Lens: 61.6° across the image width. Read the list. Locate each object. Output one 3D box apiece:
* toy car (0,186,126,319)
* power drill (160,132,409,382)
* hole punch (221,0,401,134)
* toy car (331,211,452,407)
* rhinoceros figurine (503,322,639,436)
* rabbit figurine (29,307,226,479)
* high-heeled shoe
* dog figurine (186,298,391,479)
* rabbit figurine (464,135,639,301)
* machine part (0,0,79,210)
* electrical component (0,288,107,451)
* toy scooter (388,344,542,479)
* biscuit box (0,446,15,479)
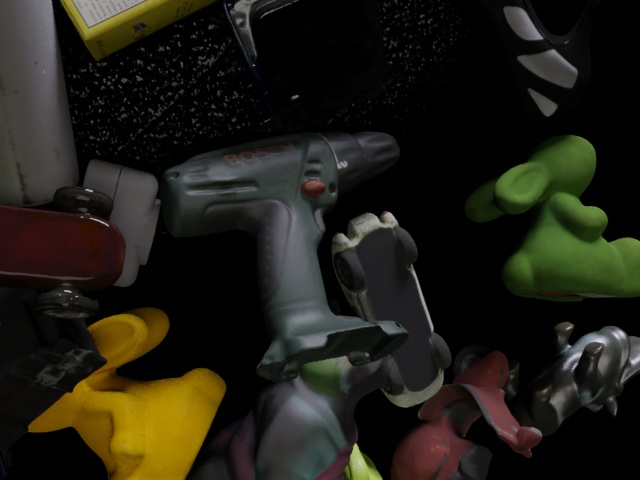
[{"bbox_3d":[-0.230,0.001,0.340,0.202,0.053,0.089,7,72,-24],"label":"toy car"},{"bbox_3d":[-0.001,-0.001,0.438,0.232,0.086,0.207,-8,69,-25],"label":"power drill"},{"bbox_3d":[-0.012,-0.168,0.462,0.142,0.092,0.115,-29,136,-14],"label":"hole punch"},{"bbox_3d":[0.070,0.070,0.531,0.073,0.056,0.201,-24,102,-17],"label":"toy car"},{"bbox_3d":[0.298,0.157,0.608,0.190,0.073,0.112,-25,104,-12],"label":"rhinoceros figurine"},{"bbox_3d":[-0.175,0.134,0.437,0.173,0.122,0.162,23,89,-1],"label":"rabbit figurine"},{"bbox_3d":[0.155,-0.208,0.524,0.249,0.086,0.145,19,125,-2],"label":"high-heeled shoe"},{"bbox_3d":[-0.031,0.153,0.487,0.108,0.192,0.219,31,59,-53],"label":"dog figurine"},{"bbox_3d":[0.233,-0.027,0.556,0.159,0.121,0.170,6,79,-12],"label":"rabbit figurine"},{"bbox_3d":[-0.216,-0.111,0.368,0.079,0.079,0.243,-6,127,-17],"label":"machine part"},{"bbox_3d":[-0.241,0.076,0.399,0.115,0.134,0.058,-42,146,-10],"label":"electrical component"},{"bbox_3d":[0.147,0.198,0.534,0.075,0.135,0.184,35,89,-21],"label":"toy scooter"},{"bbox_3d":[-0.354,0.187,0.412,0.203,0.063,0.059,-9,100,-17],"label":"biscuit box"}]
